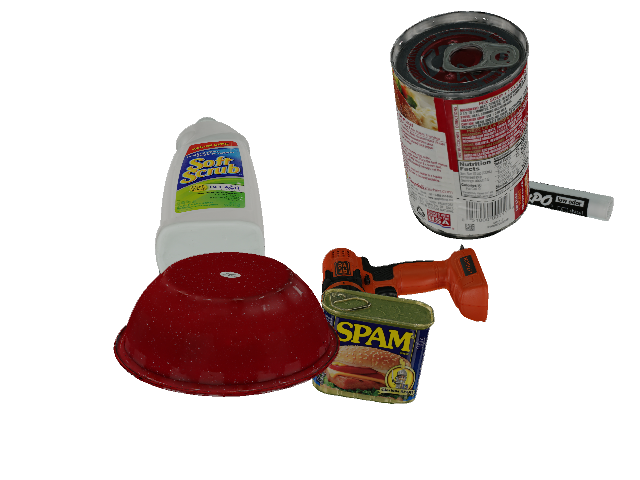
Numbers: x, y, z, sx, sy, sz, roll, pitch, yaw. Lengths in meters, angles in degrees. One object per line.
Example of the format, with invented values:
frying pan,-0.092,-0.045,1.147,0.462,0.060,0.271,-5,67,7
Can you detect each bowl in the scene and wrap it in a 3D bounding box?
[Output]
bowl,-0.065,0.049,0.756,0.162,0.055,0.162,1,20,-1

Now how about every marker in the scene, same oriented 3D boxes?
marker,0.165,-0.037,0.827,0.121,0.020,0.020,14,6,26

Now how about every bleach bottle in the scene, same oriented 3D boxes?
bleach bottle,-0.114,-0.055,1.060,0.102,0.068,0.251,-3,33,-8

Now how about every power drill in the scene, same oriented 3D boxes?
power drill,0.094,0.061,1.225,0.187,0.057,0.184,-1,28,-1

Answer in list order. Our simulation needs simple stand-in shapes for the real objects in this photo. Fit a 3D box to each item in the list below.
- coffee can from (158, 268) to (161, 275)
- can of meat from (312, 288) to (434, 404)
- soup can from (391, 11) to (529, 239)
coffee can,-0.136,0.091,1.291,0.103,0.140,0.103,-3,25,1
can of meat,0.046,0.097,0.972,0.102,0.084,0.057,9,19,0
soup can,0.076,-0.058,0.559,0.068,0.068,0.102,0,-44,12
